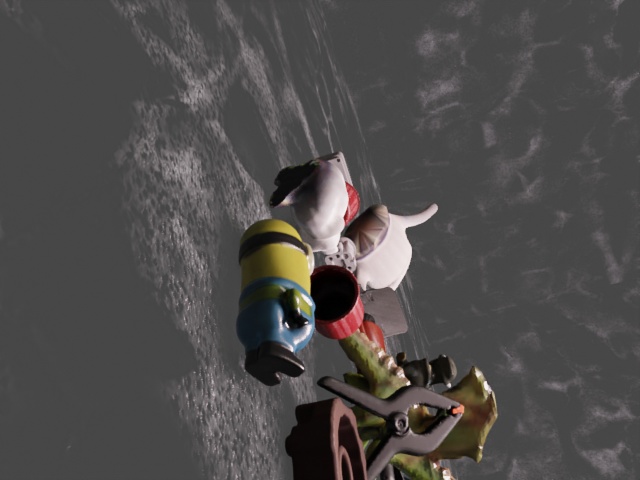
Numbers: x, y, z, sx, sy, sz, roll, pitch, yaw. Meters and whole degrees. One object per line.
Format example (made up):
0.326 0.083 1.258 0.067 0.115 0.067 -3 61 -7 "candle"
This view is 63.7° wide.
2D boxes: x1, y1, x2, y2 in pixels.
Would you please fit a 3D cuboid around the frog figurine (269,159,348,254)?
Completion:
0.002 -0.040 0.798 0.157 0.122 0.140 54 1 -30 "frog figurine"

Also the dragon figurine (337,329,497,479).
0.152 0.259 0.816 0.122 0.242 0.413 12 65 -72 "dragon figurine"

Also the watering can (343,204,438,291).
0.170 -0.005 1.258 0.353 0.104 0.220 -57 133 -20 "watering can"
